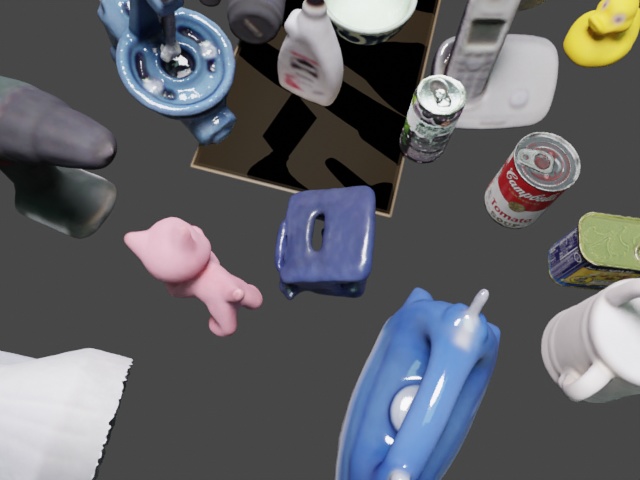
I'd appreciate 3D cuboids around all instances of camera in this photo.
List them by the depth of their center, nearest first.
[{"bbox_3d":[-0.091,-0.321,0.703,0.143,0.101,0.137,5,68,-2],"label":"camera"}]

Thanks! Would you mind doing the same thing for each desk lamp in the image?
[{"bbox_3d":[-0.239,0.141,0.453,0.203,0.213,0.118,12,68,1],"label":"desk lamp"}]

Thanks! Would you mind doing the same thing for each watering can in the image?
[{"bbox_3d":[0.291,0.080,0.521,0.101,0.194,0.173,28,70,8],"label":"watering can"}]

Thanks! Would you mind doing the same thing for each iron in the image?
[{"bbox_3d":[0.084,0.161,0.505,0.118,0.141,0.258,26,69,7],"label":"iron"}]

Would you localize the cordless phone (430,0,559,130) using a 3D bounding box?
[{"bbox_3d":[0.205,-0.205,0.631,0.147,0.185,0.094,-4,69,-5],"label":"cordless phone"}]

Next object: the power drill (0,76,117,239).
[{"bbox_3d":[-0.270,-0.081,0.540,0.229,0.208,0.076,22,69,5],"label":"power drill"}]

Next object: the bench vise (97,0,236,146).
[{"bbox_3d":[-0.181,-0.212,0.591,0.207,0.220,0.121,29,70,8],"label":"bench vise"}]

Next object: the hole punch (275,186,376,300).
[{"bbox_3d":[0.005,0.002,0.588,0.101,0.091,0.108,6,68,-1],"label":"hole punch"}]

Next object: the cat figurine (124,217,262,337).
[{"bbox_3d":[-0.121,0.027,0.556,0.127,0.118,0.067,36,71,10],"label":"cat figurine"}]

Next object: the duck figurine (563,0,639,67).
[{"bbox_3d":[0.369,-0.276,0.723,0.105,0.086,0.077,-28,73,-13],"label":"duck figurine"}]

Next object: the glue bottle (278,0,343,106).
[{"bbox_3d":[-0.009,-0.219,0.629,0.078,0.173,0.037,22,69,6],"label":"glue bottle"}]

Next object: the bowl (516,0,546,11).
[{"bbox_3d":[0.243,-0.360,0.753,0.167,0.075,0.167,1,69,-3],"label":"bowl"}]
